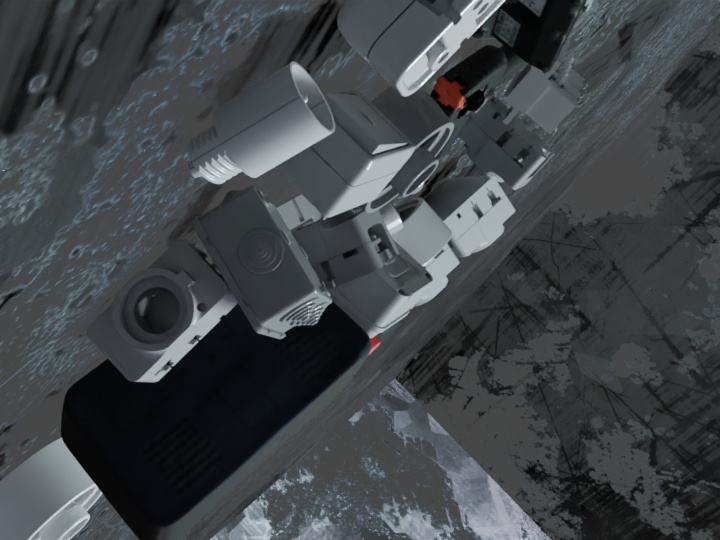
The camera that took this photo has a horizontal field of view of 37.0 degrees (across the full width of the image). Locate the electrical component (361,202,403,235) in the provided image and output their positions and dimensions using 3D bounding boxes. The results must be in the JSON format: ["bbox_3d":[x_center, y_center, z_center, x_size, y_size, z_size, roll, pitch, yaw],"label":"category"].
[{"bbox_3d":[0.004,-0.039,1.066,0.065,0.044,0.044,-38,170,-11],"label":"electrical component"}]

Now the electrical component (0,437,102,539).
[{"bbox_3d":[-0.257,0.194,0.884,0.108,0.060,0.108,-43,171,-8],"label":"electrical component"}]

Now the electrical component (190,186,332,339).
[{"bbox_3d":[-0.063,-0.004,0.727,0.048,0.099,0.099,-32,172,2],"label":"electrical component"}]

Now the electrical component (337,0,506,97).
[{"bbox_3d":[0.036,-0.154,0.604,0.095,0.059,0.054,-45,171,5],"label":"electrical component"}]

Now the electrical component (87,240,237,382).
[{"bbox_3d":[-0.131,0.029,0.721,0.089,0.050,0.055,-44,171,-1],"label":"electrical component"}]

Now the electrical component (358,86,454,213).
[{"bbox_3d":[0.028,-0.092,0.854,0.108,0.060,0.108,-43,171,-8],"label":"electrical component"}]

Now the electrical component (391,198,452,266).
[{"bbox_3d":[0.036,-0.033,1.140,0.108,0.060,0.108,-35,-168,9],"label":"electrical component"}]

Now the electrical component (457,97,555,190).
[{"bbox_3d":[0.151,-0.132,1.143,0.055,0.089,0.050,-49,171,26],"label":"electrical component"}]

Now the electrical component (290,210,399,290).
[{"bbox_3d":[-0.023,-0.018,0.914,0.089,0.055,0.050,-22,-172,30],"label":"electrical component"}]

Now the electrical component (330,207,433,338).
[{"bbox_3d":[0.000,0.000,0.988,0.057,0.113,0.078,-52,169,27],"label":"electrical component"}]

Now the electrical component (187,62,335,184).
[{"bbox_3d":[-0.059,-0.074,0.584,0.081,0.043,0.043,-28,176,16],"label":"electrical component"}]

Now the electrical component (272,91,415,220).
[{"bbox_3d":[-0.007,-0.083,0.728,0.061,0.061,0.096,-49,170,26],"label":"electrical component"}]

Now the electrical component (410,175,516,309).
[{"bbox_3d":[0.084,-0.030,1.266,0.186,0.060,0.105,-42,-161,-19],"label":"electrical component"}]

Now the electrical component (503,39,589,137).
[{"bbox_3d":[0.189,-0.183,1.084,0.078,0.063,0.121,-49,-177,26],"label":"electrical component"}]

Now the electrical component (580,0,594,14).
[{"bbox_3d":[0.175,-0.241,0.903,0.064,0.042,0.081,-40,170,-7],"label":"electrical component"}]
